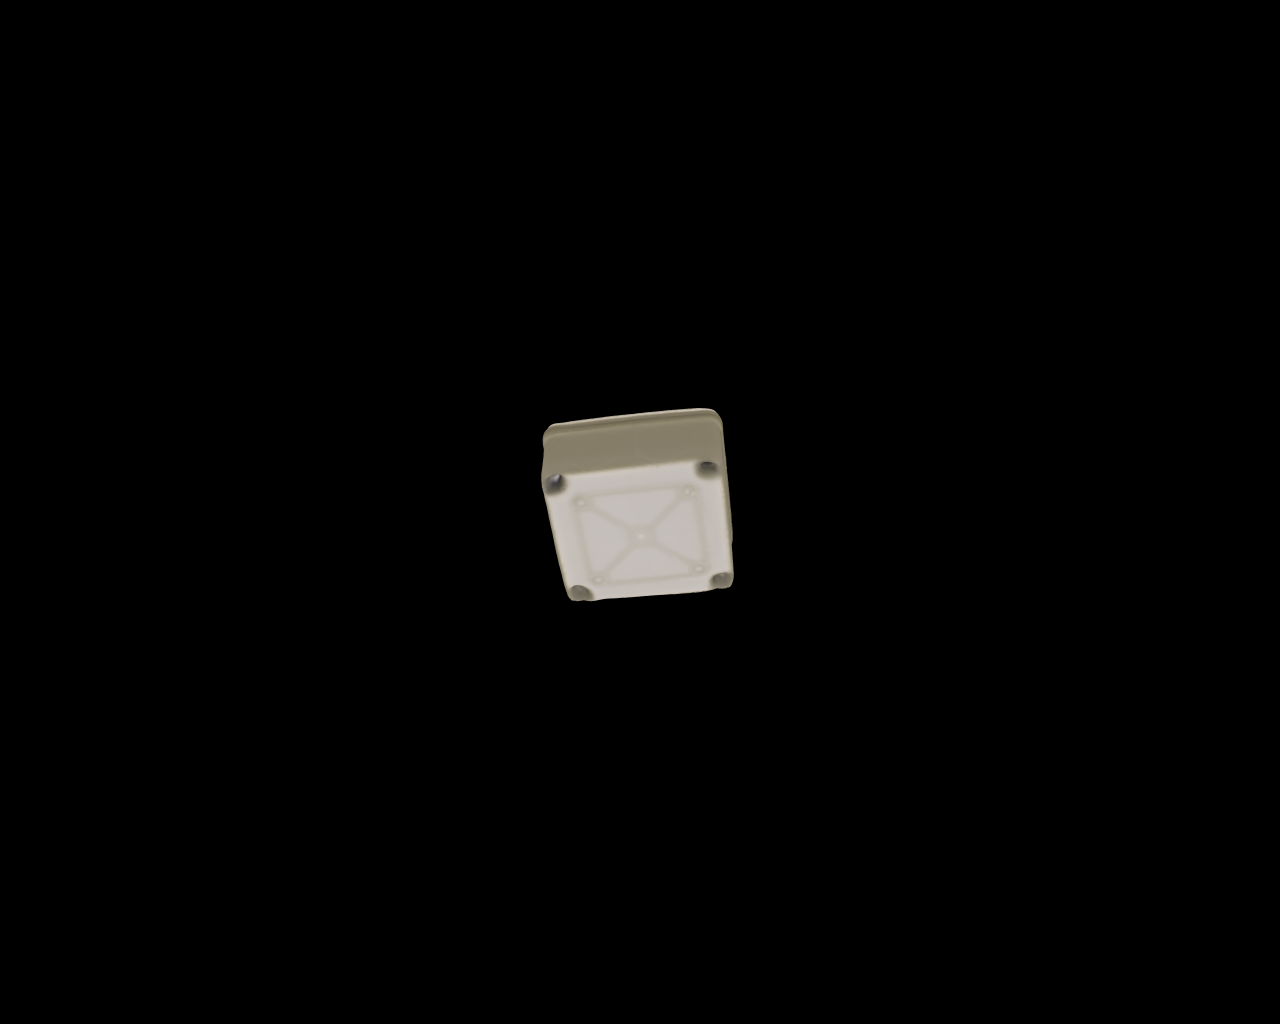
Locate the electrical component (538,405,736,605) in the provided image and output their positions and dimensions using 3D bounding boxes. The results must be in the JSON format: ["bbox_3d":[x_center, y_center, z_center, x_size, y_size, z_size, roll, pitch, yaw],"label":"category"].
[{"bbox_3d":[0.001,-0.003,0.650,0.109,0.108,0.056,-5,39,5],"label":"electrical component"}]
